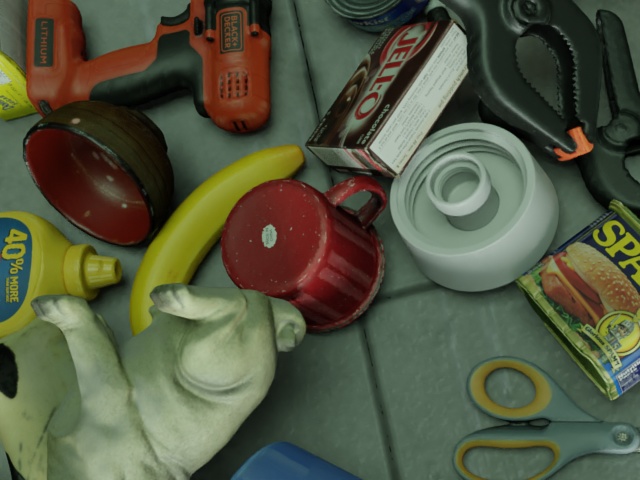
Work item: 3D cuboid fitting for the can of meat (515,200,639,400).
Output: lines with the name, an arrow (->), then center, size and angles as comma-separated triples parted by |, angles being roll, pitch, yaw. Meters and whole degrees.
can of meat -> 0.187, 0.038, 0.677 | 0.084, 0.057, 0.102 | -37, 53, 1

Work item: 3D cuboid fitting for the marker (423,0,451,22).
marker -> 0.078, -0.199, 0.808 | 0.020, 0.020, 0.121 | -19, 69, 5

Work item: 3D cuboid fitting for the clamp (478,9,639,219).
clamp -> 0.207, -0.079, 0.730 | 0.171, 0.039, 0.120 | 43, 90, 18

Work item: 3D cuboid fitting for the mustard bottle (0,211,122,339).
mustard bottle -> -0.237, 0.028, 0.777 | 0.192, 0.058, 0.096 | -4, 70, 10

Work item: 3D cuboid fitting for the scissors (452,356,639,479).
scissors -> 0.181, 0.109, 0.683 | 0.202, 0.016, 0.096 | -13, 69, 7

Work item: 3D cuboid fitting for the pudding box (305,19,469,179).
pudding box -> 0.050, -0.099, 0.743 | 0.039, 0.090, 0.113 | 36, 79, -25

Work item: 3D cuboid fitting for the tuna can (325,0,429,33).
tuna can -> 0.044, -0.199, 0.795 | 0.086, 0.033, 0.086 | -7, 75, 28

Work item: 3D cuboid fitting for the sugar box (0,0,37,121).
sugar box -> -0.258, -0.193, 0.838 | 0.048, 0.093, 0.176 | -16, 68, 5

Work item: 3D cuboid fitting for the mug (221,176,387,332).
mug -> -0.005, 0.001, 0.712 | 0.117, 0.081, 0.093 | -39, 62, 10

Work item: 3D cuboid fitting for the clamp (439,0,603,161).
clamp -> 0.136, -0.156, 0.703 | 0.164, 0.036, 0.210 | -30, 92, -15

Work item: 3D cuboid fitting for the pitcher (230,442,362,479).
pitcher -> 0.055, 0.212, 0.625 | 0.243, 0.149, 0.145 | 26, 95, 22

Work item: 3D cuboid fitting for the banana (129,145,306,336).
banana -> -0.084, 0.006, 0.766 | 0.069, 0.037, 0.197 | 28, 80, 2

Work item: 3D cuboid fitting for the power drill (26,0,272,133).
power drill -> -0.128, -0.164, 0.819 | 0.188, 0.057, 0.184 | -6, 70, 10
